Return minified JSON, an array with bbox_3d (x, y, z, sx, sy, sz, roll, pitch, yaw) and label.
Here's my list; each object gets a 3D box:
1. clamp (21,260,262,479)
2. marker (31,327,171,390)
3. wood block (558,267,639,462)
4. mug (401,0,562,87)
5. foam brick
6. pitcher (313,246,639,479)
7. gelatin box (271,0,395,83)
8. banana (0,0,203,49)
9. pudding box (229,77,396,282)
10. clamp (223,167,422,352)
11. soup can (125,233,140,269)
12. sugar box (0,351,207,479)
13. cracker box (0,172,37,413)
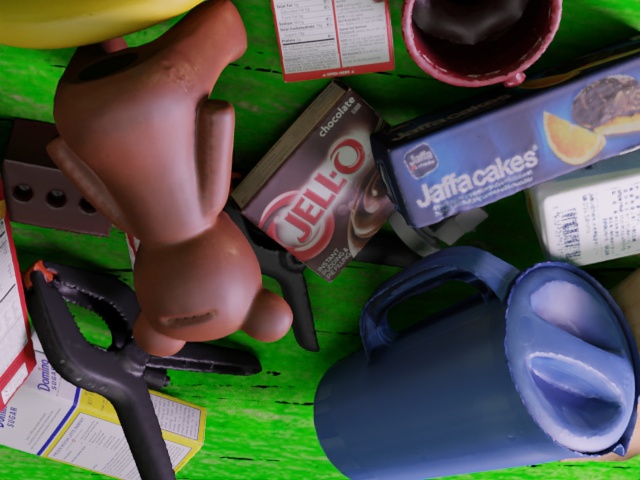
[{"bbox_3d":[-0.138,0.087,0.814,0.036,0.164,0.210,-32,104,40],"label":"clamp"},{"bbox_3d":[-0.178,0.097,0.867,0.121,0.020,0.020,23,124,-21],"label":"marker"},{"bbox_3d":[0.247,0.091,0.803,0.090,0.090,0.206,5,148,-23],"label":"wood block"},{"bbox_3d":[0.096,-0.145,0.646,0.093,0.081,0.117,-27,126,17],"label":"mug"},{"bbox_3d":[-0.177,-0.043,0.730,0.078,0.051,0.053,9,129,-12],"label":"foam brick"},{"bbox_3d":[0.097,0.104,0.788,0.144,0.149,0.243,6,158,-36],"label":"pitcher"},{"bbox_3d":[0.007,-0.147,0.672,0.073,0.030,0.089,-7,130,3],"label":"gelatin box"},{"bbox_3d":[-0.131,-0.148,0.633,0.198,0.069,0.037,-8,161,1],"label":"banana"},{"bbox_3d":[0.008,-0.040,0.732,0.090,0.039,0.113,39,93,-31],"label":"pudding box"},{"bbox_3d":[-0.005,0.001,0.790,0.120,0.039,0.171,-36,124,4],"label":"clamp"},{"bbox_3d":[-0.104,0.011,0.770,0.068,0.068,0.102,-5,130,-1],"label":"soup can"},{"bbox_3d":[-0.194,0.150,0.890,0.176,0.048,0.093,25,132,-20],"label":"sugar box"},{"bbox_3d":[-0.294,0.015,0.725,0.164,0.072,0.214,13,132,12],"label":"cracker box"}]
